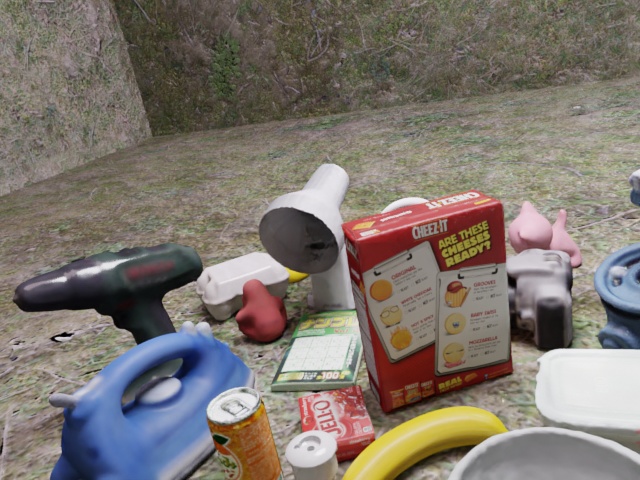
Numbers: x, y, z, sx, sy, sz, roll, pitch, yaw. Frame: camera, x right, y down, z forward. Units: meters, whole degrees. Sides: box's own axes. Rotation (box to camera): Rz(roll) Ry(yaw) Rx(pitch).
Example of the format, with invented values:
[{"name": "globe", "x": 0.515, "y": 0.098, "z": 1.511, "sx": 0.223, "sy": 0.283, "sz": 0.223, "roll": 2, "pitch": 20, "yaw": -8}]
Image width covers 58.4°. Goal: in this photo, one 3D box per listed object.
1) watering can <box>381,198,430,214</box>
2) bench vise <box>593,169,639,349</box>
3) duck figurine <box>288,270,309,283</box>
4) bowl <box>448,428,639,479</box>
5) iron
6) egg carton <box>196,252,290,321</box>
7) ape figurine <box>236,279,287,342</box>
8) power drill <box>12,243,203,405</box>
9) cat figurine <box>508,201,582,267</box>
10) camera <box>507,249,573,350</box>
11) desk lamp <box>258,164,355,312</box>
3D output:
[{"name": "watering can", "x": 0.124, "y": 0.034, "z": 0.757, "sx": 0.101, "sy": 0.194, "sz": 0.172, "roll": -13, "pitch": 21, "yaw": -6}, {"name": "bench vise", "x": 0.390, "y": 0.010, "z": 0.649, "sx": 0.121, "sy": 0.220, "sz": 0.208, "roll": 11, "pitch": 29, "yaw": 45}, {"name": "duck figurine", "x": -0.050, "y": 0.019, "z": 1.044, "sx": 0.077, "sy": 0.086, "sz": 0.105, "roll": -2, "pitch": 22, "yaw": 22}, {"name": "bowl", "x": 0.175, "y": 0.219, "z": 0.414, "sx": 0.167, "sy": 0.075, "sz": 0.167, "roll": -10, "pitch": 20, "yaw": 4}, {"name": "iron", "x": -0.174, "y": 0.166, "z": 0.637, "sx": 0.118, "sy": 0.141, "sz": 0.259, "roll": 4, "pitch": 25, "yaw": 35}, {"name": "egg carton", "x": -0.130, "y": 0.074, "z": 0.962, "sx": 0.150, "sy": 0.069, "sz": 0.107, "roll": -19, "pitch": 22, "yaw": -21}, {"name": "ape figurine", "x": -0.089, "y": 0.099, "z": 0.844, "sx": 0.078, "sy": 0.092, "sz": 0.076, "roll": -16, "pitch": 21, "yaw": -13}, {"name": "power drill", "x": -0.243, "y": 0.107, "z": 0.734, "sx": 0.075, "sy": 0.209, "sz": 0.230, "roll": 9, "pitch": 28, "yaw": 43}, {"name": "cat figurine", "x": 0.333, "y": -0.005, "z": 0.865, "sx": 0.128, "sy": 0.118, "sz": 0.067, "roll": -22, "pitch": 23, "yaw": -26}, {"name": "camera", "x": 0.256, "y": 0.064, "z": 0.747, "sx": 0.136, "sy": 0.101, "sz": 0.143, "roll": -2, "pitch": 22, "yaw": 22}, {"name": "desk lamp", "x": 0.008, "y": 0.003, "z": 0.872, "sx": 0.117, "sy": 0.214, "sz": 0.203, "roll": -1, "pitch": 23, "yaw": 25}]
